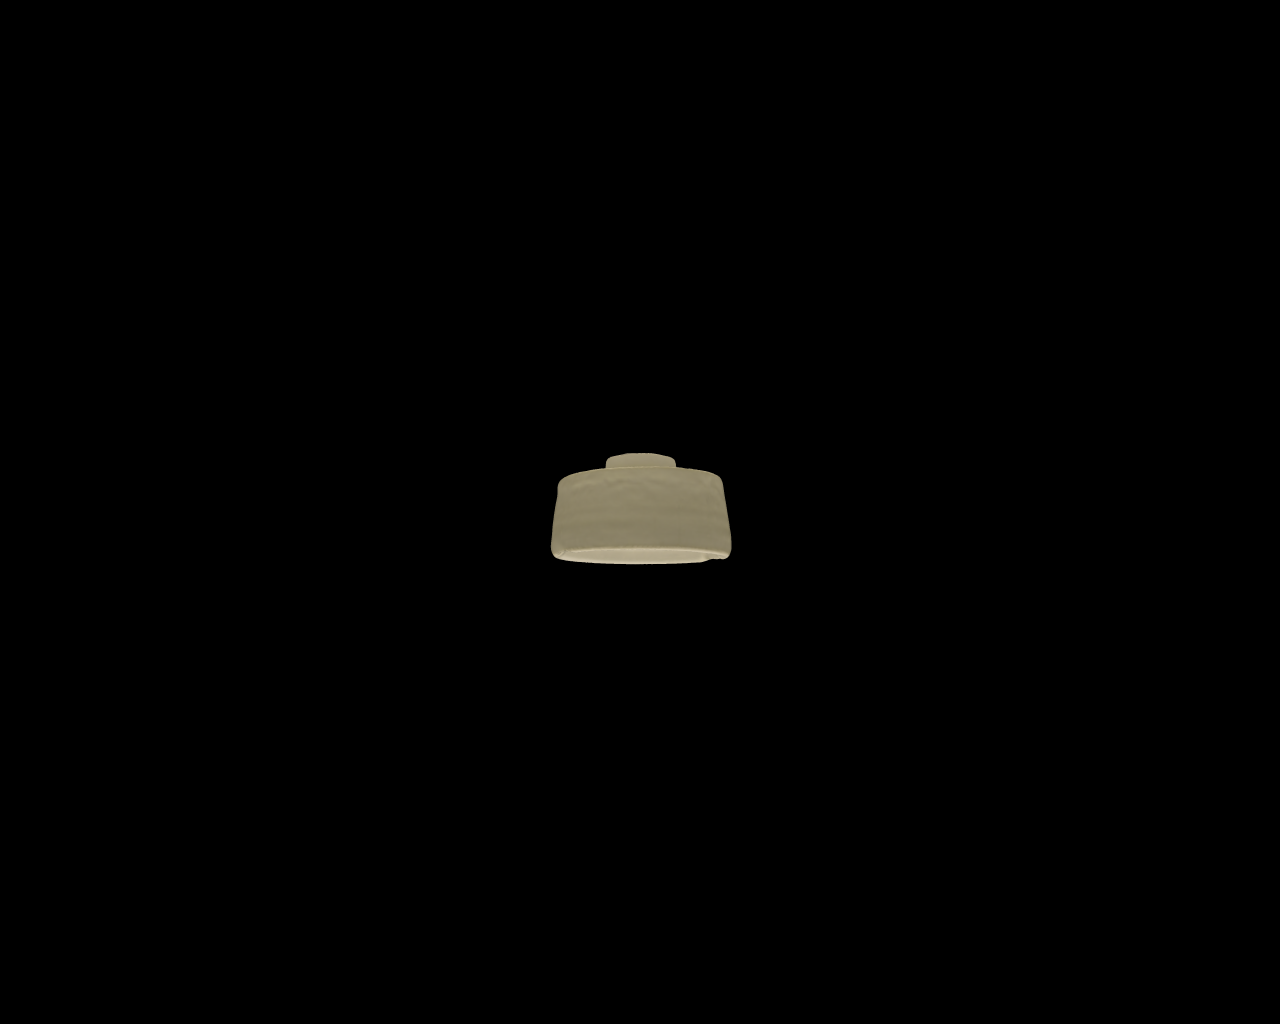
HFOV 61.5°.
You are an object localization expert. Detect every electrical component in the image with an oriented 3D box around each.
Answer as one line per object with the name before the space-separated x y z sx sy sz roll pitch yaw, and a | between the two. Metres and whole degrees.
electrical component | 0.001 -0.003 0.650 0.108 0.060 0.108 0 -7 0
